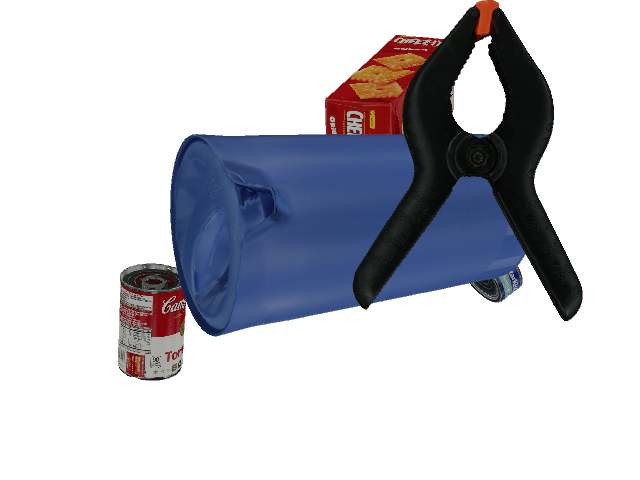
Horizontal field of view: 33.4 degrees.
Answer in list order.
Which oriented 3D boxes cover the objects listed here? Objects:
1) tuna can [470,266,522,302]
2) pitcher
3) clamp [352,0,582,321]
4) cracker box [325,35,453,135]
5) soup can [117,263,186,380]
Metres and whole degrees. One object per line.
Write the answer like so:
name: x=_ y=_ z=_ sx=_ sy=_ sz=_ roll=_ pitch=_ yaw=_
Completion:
tuna can: x=0.201 y=0.032 z=1.286 sx=0.033 sy=0.086 sz=0.086 roll=-36 pitch=11 yaw=-15
pitcher: x=0.020 y=-0.012 z=0.758 sx=0.242 sy=0.145 sz=0.149 roll=-6 pitch=33 yaw=-25
clamp: x=0.072 y=-0.037 z=0.564 sx=0.120 sy=0.171 sz=0.039 roll=-6 pitch=0 yaw=-3
cracker box: x=0.073 y=-0.092 z=1.037 sx=0.072 sy=0.164 sz=0.213 roll=9 pitch=28 yaw=20
soup can: x=-0.172 y=0.083 z=1.089 sx=0.068 sy=0.102 sz=0.068 roll=5 pitch=20 yaw=-2
